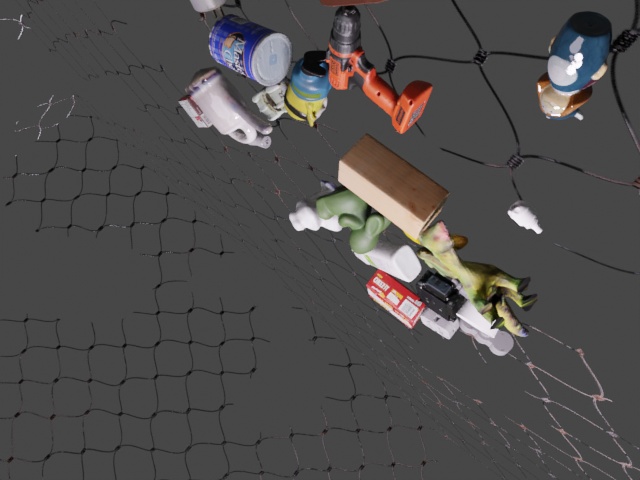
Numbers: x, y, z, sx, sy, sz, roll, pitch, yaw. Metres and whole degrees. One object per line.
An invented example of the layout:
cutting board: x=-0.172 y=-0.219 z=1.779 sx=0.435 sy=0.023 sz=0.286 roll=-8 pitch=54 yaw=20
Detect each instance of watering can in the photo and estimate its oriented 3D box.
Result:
watering can: x=-0.231 y=-0.342 z=1.311 sx=0.222 sy=0.105 sz=0.349 roll=52 pitch=166 yaw=-21

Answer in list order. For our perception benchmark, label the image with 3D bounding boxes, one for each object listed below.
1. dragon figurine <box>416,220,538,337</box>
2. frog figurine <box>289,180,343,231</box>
dragon figurine: x=0.312 y=0.081 z=1.084 sx=0.246 sy=0.122 sz=0.403 roll=40 pitch=175 yaw=38
frog figurine: x=0.004 y=-0.067 z=1.339 sx=0.139 sy=0.161 sz=0.120 roll=37 pitch=161 yaw=21
